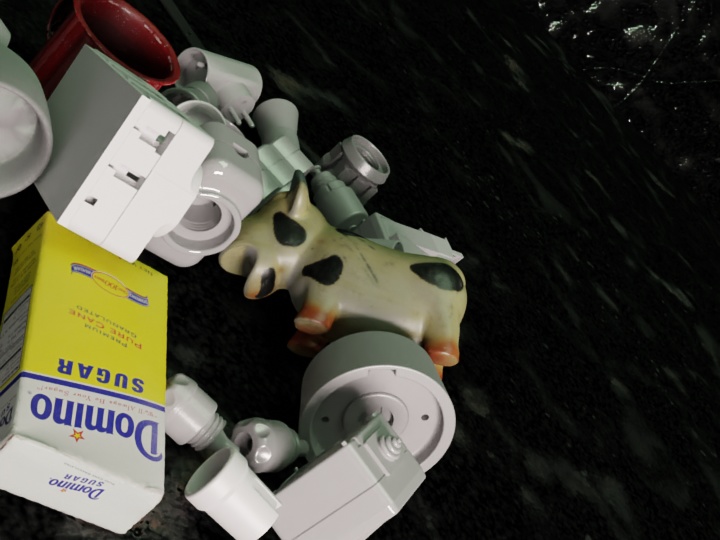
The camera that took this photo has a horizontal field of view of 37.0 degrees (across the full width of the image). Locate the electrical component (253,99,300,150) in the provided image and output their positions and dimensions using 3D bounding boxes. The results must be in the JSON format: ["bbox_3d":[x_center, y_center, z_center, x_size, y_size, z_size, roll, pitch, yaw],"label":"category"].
[{"bbox_3d":[-0.076,-0.124,1.012,0.044,0.044,0.065,28,36,-38],"label":"electrical component"}]

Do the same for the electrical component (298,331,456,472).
[{"bbox_3d":[0.009,0.093,0.756,0.108,0.108,0.060,37,21,-25],"label":"electrical component"}]

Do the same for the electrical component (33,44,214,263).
[{"bbox_3d":[-0.157,-0.076,0.684,0.062,0.089,0.150,32,5,-34],"label":"electrical component"}]

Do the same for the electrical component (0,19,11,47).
[{"bbox_3d":[-0.271,-0.162,0.725,0.055,0.066,0.048,40,59,-37],"label":"electrical component"}]

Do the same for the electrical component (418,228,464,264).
[{"bbox_3d":[0.070,-0.001,1.071,0.081,0.042,0.063,17,41,-48],"label":"electrical component"}]

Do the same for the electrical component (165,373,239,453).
[{"bbox_3d":[-0.099,0.094,0.658,0.061,0.035,0.035,45,24,-12],"label":"electrical component"}]

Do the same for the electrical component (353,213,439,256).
[{"bbox_3d":[0.037,-0.004,0.997,0.096,0.061,0.061,24,34,-42],"label":"electrical component"}]

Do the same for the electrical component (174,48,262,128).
[{"bbox_3d":[-0.122,-0.161,0.983,0.077,0.044,0.079,4,49,-57],"label":"electrical component"}]

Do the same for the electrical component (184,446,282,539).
[{"bbox_3d":[-0.074,0.134,0.636,0.046,0.040,0.040,48,23,-15],"label":"electrical component"}]

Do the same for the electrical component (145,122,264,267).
[{"bbox_3d":[-0.115,-0.050,0.769,0.054,0.095,0.059,32,29,-33],"label":"electrical component"}]

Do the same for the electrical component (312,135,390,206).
[{"bbox_3d":[-0.008,-0.095,1.061,0.058,0.057,0.078,32,29,-32],"label":"electrical component"}]

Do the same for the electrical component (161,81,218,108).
[{"bbox_3d":[-0.145,-0.139,0.919,0.044,0.044,0.065,45,20,-8],"label":"electrical component"}]

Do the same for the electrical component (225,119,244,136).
[{"bbox_3d":[-0.122,-0.098,0.888,0.040,0.046,0.040,38,26,-23],"label":"electrical component"}]

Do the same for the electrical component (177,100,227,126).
[{"bbox_3d":[-0.147,-0.090,0.814,0.079,0.077,0.043,-15,80,-23],"label":"electrical component"}]

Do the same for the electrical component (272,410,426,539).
[{"bbox_3d":[-0.004,0.138,0.676,0.061,0.096,0.062,53,24,3],"label":"electrical component"}]

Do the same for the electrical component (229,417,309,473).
[{"bbox_3d":[-0.056,0.115,0.699,0.061,0.035,0.035,17,39,-54],"label":"electrical component"}]

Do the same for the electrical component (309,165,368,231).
[{"bbox_3d":[-0.024,-0.065,1.010,0.040,0.040,0.078,6,47,-56],"label":"electrical component"}]

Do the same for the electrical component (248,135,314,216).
[{"bbox_3d":[-0.073,-0.063,0.911,0.073,0.052,0.138,48,24,-2],"label":"electrical component"}]

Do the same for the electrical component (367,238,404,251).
[{"bbox_3d":[0.000,0.000,0.916,0.079,0.077,0.043,49,48,-65],"label":"electrical component"}]
